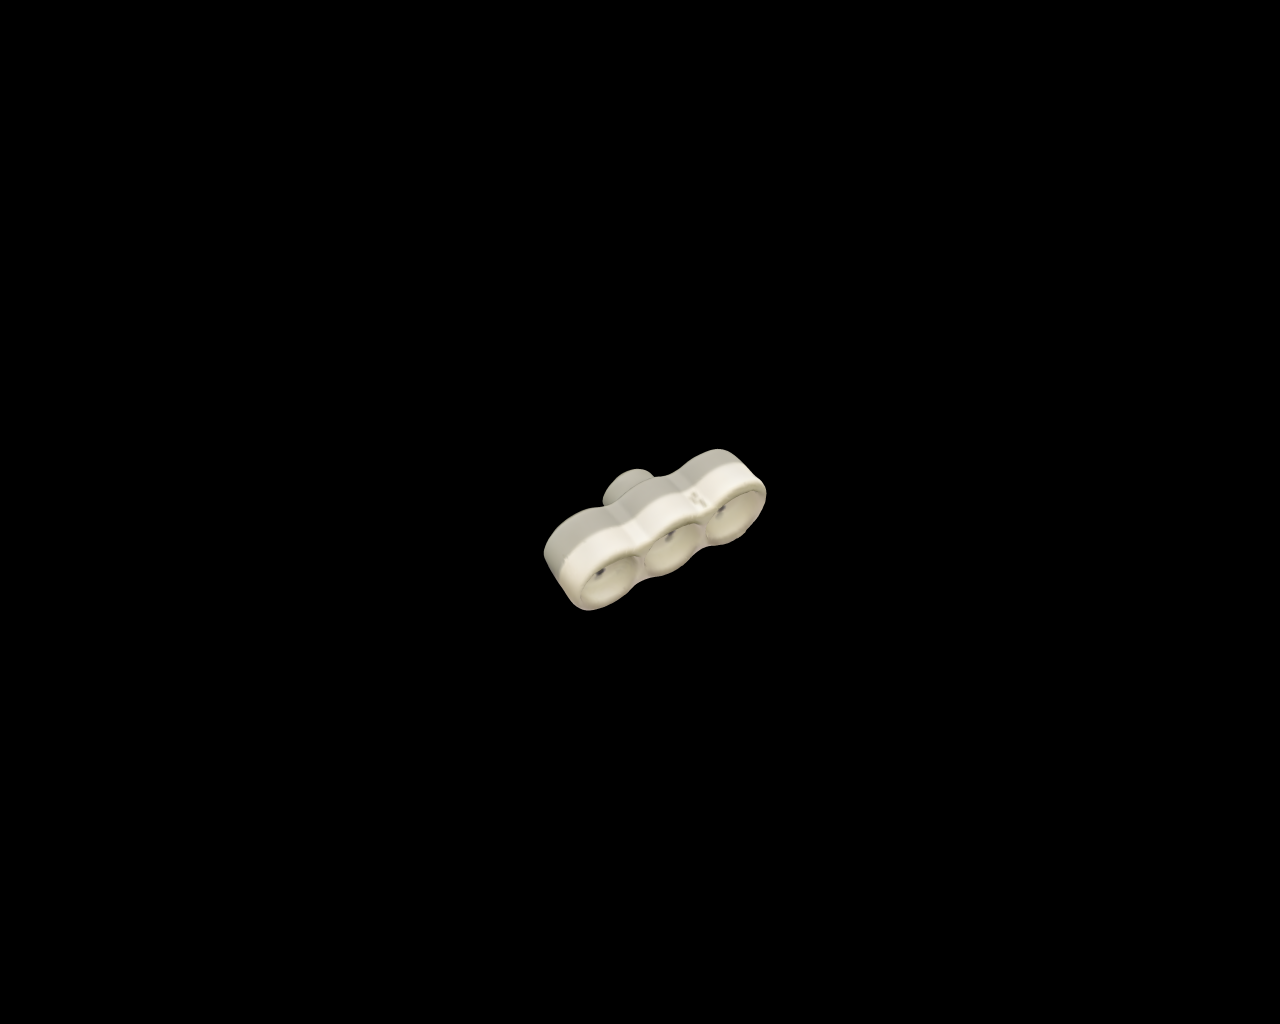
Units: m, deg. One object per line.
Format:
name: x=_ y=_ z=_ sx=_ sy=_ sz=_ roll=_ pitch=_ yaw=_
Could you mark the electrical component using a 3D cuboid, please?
electrical component: x=0.001 y=-0.003 z=0.650 sx=0.138 sy=0.074 sz=0.052 roll=-27 pitch=-33 yaw=-19
